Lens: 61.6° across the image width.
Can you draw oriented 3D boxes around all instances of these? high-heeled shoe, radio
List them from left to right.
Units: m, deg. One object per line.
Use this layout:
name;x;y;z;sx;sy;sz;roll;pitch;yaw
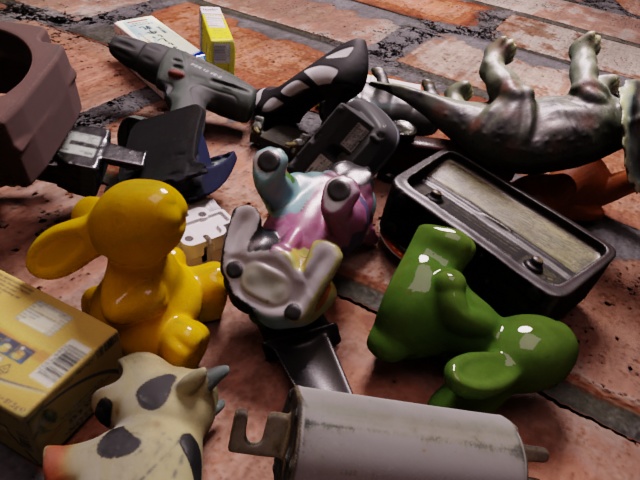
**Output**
high-heeled shoe;-0.025;-0.244;0.804;0.086;0.145;0.249;8;20;-41
radio;0.186;-0.005;0.599;0.131;0.073;0.230;-27;53;-36

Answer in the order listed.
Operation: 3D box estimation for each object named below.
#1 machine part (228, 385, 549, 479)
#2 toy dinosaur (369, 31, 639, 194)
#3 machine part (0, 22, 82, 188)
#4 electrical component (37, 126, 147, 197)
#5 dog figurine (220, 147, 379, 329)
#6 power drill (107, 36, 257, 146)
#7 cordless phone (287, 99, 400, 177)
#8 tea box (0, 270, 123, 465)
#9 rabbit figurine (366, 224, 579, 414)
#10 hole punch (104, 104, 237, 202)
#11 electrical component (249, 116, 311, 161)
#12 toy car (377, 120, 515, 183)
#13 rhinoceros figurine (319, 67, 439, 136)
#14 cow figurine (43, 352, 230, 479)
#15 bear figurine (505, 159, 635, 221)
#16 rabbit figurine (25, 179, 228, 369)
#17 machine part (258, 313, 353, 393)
machine part;0.056;0.156;0.388;0.243;0.079;0.079;11;38;-13
toy dinosaur;0.259;-0.139;0.643;0.405;0.131;0.192;-5;56;17
machine part;-0.356;-0.129;0.519;0.201;0.087;0.201;5;49;0
electrical component;-0.256;-0.089;0.595;0.119;0.047;0.075;9;47;-16
dog figurine;-0.001;-0.002;0.560;0.109;0.191;0.219;18;-2;16
power drill;-0.214;-0.193;0.755;0.232;0.086;0.207;17;41;-10
cordless phone;0.032;-0.123;0.725;0.088;0.146;0.184;39;18;-8
tea box;-0.258;0.091;0.436;0.170;0.068;0.098;22;40;18
rabbit figurine;0.139;0.082;0.478;0.170;0.121;0.159;21;47;20
hole punch;-0.170;-0.082;0.640;0.142;0.092;0.116;-7;56;20
electrical component;-0.052;-0.148;0.786;0.102;0.045;0.078;28;44;23
toy car;0.176;-0.117;0.754;0.202;0.089;0.053;6;43;-1
rhinoceros figurine;0.094;-0.204;0.846;0.190;0.073;0.112;9;74;4
cow figurine;-0.114;0.159;0.366;0.127;0.085;0.195;-6;44;-21
bear figurine;0.326;-0.075;0.704;0.196;0.132;0.120;-18;73;-38
rabbit figurine;-0.157;0.014;0.468;0.162;0.173;0.122;21;44;8
machine part;-0.006;0.113;0.481;0.084;0.039;0.139;-3;38;-23
